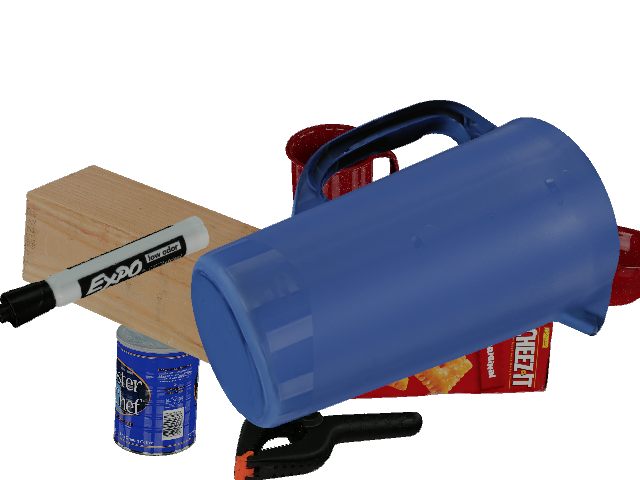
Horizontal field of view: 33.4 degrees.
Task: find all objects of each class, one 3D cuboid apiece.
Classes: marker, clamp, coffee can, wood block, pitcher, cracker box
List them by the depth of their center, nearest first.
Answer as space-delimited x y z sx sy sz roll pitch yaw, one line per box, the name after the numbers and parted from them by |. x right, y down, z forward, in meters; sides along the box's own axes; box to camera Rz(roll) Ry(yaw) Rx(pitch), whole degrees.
-0.114 0.016 0.563 0.120 0.020 0.020 -24 13 -31 | marker
0.044 0.012 0.657 0.242 0.145 0.149 -20 22 -21 | pitcher
-0.142 0.018 0.906 0.206 0.090 0.090 21 27 21 | wood block
0.068 0.073 0.912 0.213 0.072 0.164 -1 17 -7 | cracker box
-0.005 0.191 1.080 0.165 0.036 0.209 20 28 26 | clamp
-0.200 0.177 1.307 0.103 0.140 0.103 4 16 -1 | coffee can

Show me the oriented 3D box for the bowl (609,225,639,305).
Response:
0.281 0.026 1.092 0.162 0.055 0.162 4 17 -1 | bowl

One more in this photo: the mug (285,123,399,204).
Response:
0.024 -0.063 1.091 0.117 0.081 0.093 -11 37 -13 | mug
